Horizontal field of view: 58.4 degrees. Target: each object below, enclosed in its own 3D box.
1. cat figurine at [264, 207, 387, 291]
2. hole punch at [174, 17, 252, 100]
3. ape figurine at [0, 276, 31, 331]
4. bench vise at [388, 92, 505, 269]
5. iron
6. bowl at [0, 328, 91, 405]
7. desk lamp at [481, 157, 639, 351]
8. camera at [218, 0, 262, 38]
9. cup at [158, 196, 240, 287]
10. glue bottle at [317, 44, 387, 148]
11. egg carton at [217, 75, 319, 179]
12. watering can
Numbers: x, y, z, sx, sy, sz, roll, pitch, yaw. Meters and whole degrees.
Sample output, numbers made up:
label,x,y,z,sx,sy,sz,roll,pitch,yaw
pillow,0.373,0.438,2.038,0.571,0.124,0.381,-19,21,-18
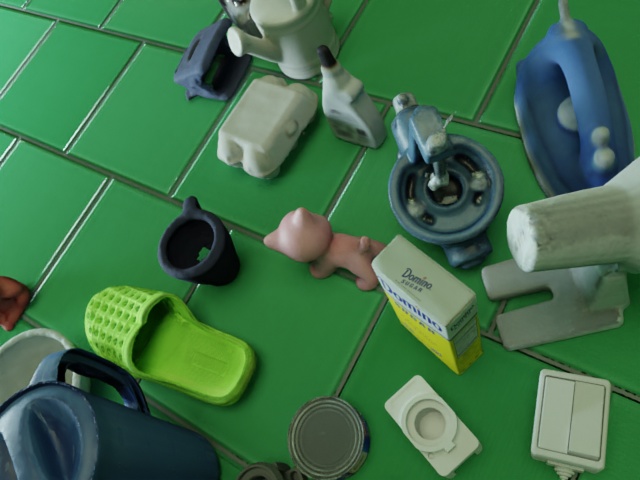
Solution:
label,x,y,z,sx,sy,sz,roll,pitch,yaw
cat figurine,0.006,0.002,0.670,0.127,0.118,0.067,9,69,23
hole punch,-0.176,-0.280,0.886,0.100,0.091,0.109,13,71,25
ape figurine,-0.466,0.080,0.819,0.077,0.092,0.076,-22,60,9
bench vise,0.109,-0.087,0.616,0.121,0.220,0.207,-38,59,0
iron,0.285,-0.130,0.618,0.118,0.142,0.258,-12,62,15
bowl,-0.355,0.202,0.731,0.167,0.075,0.167,-8,63,16
desk lamp,0.253,0.013,0.520,0.203,0.214,0.118,-17,61,12
camera,-0.088,-0.396,0.903,0.137,0.101,0.143,-37,59,0
cup,-0.146,0.010,0.735,0.091,0.095,0.117,-18,61,11
glue bottle,0.030,-0.181,0.716,0.078,0.173,0.037,23,75,28
egg carton,-0.072,-0.159,0.803,0.107,0.070,0.150,24,76,28
watering can,-0.050,-0.319,0.799,0.100,0.194,0.173,19,74,27
